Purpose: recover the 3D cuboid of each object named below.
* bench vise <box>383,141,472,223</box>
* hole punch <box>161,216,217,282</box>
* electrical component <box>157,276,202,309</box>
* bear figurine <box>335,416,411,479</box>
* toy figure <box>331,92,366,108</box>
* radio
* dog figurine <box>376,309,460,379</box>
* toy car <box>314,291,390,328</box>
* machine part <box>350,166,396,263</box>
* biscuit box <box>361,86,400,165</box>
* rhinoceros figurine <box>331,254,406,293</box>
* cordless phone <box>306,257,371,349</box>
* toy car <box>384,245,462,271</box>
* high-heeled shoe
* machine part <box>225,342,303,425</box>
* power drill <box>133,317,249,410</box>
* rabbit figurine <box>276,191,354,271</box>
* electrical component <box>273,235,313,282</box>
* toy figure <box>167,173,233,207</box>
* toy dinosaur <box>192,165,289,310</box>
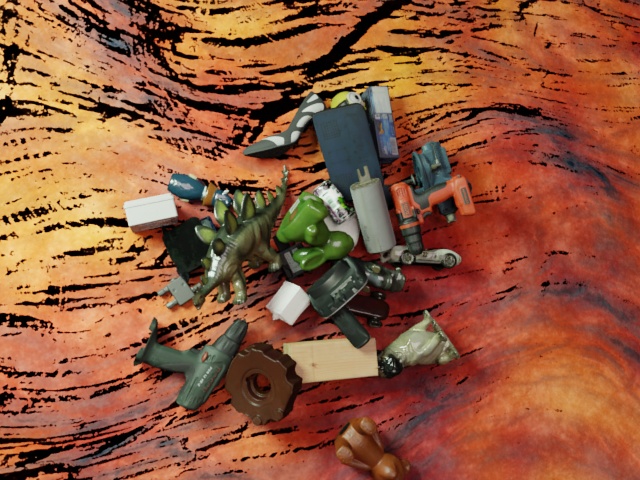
[{"bbox_3d":[0.262,-0.134,1.401,0.241,0.129,0.223,-14,94,4],"label":"bench vise"},{"bbox_3d":[-0.290,0.011,1.252,0.116,0.092,0.142,-26,90,18],"label":"hole punch"},{"bbox_3d":[-0.325,0.116,1.248,0.094,0.021,0.063,-33,89,-17],"label":"electrical component"},{"bbox_3d":[0.127,0.508,1.243,0.196,0.132,0.120,45,75,3],"label":"bear figurine"},{"bbox_3d":[0.084,-0.298,1.397,0.089,0.082,0.180,-13,90,9],"label":"toy figure"},{"bbox_3d":[0.072,-0.218,1.329,0.131,0.073,0.229,-16,107,6],"label":"radio"},{"bbox_3d":[0.234,0.288,1.335,0.190,0.121,0.172,-38,121,7],"label":"dog figurine"},{"bbox_3d":[0.073,0.156,1.326,0.202,0.053,0.089,13,67,-7],"label":"toy car"},{"bbox_3d":[0.128,-0.058,1.297,0.079,0.079,0.243,-20,107,-17],"label":"machine part"},{"bbox_3d":[0.160,-0.302,1.427,0.059,0.063,0.202,-6,82,-16],"label":"biscuit box"},{"bbox_3d":[0.118,0.085,1.329,0.190,0.112,0.073,17,96,2],"label":"rhinoceros figurine"},{"bbox_3d":[0.071,0.145,1.233,0.146,0.088,0.184,-42,80,9],"label":"cordless phone"},{"bbox_3d":[0.266,0.046,1.386,0.202,0.073,0.056,4,80,-14],"label":"toy car"},{"bbox_3d":[-0.091,-0.294,1.354,0.249,0.086,0.145,-15,81,-21],"label":"high-heeled shoe"},{"bbox_3d":[-0.128,0.320,1.196,0.180,0.056,0.179,2,94,23],"label":"machine part"},{"bbox_3d":[-0.296,0.247,1.209,0.207,0.086,0.232,28,77,-16],"label":"power drill"},{"bbox_3d":[-0.003,-0.004,1.240,0.170,0.121,0.159,34,93,-18],"label":"rabbit figurine"},{"bbox_3d":[-0.072,0.036,1.315,0.075,0.048,0.119,-22,88,-18],"label":"electrical component"},{"bbox_3d":[-0.283,-0.115,1.282,0.154,0.064,0.058,19,39,-15],"label":"toy figure"},{"bbox_3d":[-0.164,-0.010,1.220,0.471,0.105,0.198,-55,132,-49],"label":"toy dinosaur"}]
